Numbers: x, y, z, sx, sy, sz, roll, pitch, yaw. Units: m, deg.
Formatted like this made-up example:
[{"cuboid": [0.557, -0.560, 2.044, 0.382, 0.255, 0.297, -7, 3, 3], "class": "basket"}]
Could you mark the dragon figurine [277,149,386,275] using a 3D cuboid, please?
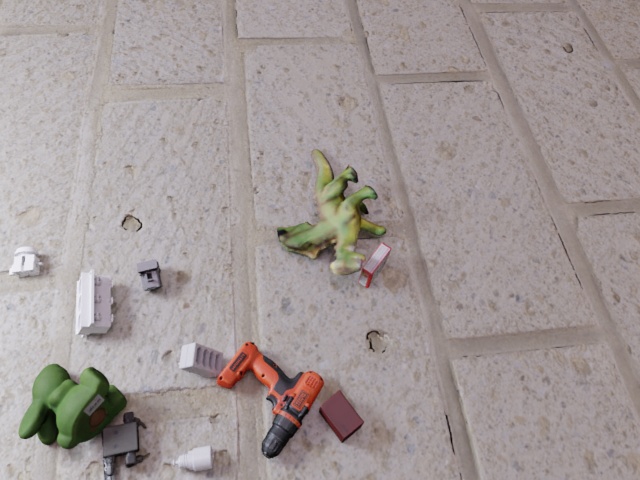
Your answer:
[{"cuboid": [0.004, -0.063, 1.253, 0.244, 0.119, 0.417, -30, 49, -15], "class": "dragon figurine"}]
